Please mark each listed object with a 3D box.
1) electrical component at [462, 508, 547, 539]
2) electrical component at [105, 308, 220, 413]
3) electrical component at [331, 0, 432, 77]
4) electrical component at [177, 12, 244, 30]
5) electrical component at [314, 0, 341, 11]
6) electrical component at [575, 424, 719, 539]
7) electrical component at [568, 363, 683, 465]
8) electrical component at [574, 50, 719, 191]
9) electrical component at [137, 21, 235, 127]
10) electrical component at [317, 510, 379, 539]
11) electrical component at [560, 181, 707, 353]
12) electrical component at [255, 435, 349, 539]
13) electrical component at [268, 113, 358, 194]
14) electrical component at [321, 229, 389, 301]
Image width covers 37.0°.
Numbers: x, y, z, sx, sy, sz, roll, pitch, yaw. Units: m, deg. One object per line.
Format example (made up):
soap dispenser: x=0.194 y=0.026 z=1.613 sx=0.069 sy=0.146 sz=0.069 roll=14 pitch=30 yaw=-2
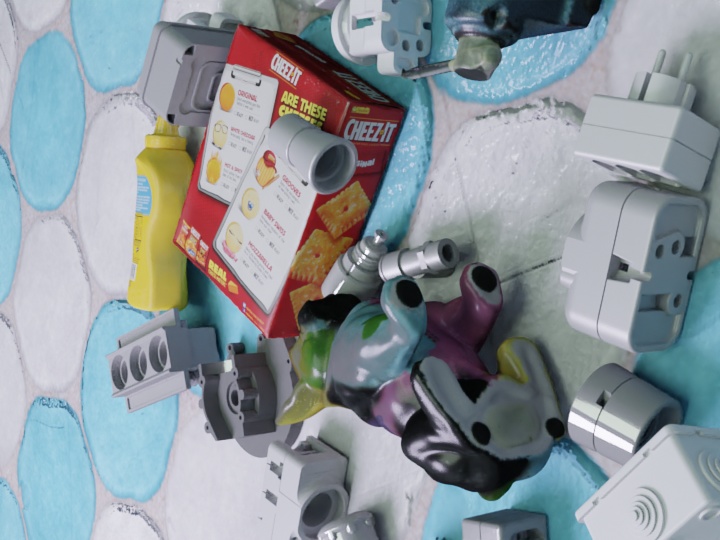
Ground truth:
electrical component: x=0.089 y=0.211 z=0.751 sx=0.076 sy=0.047 sz=0.083 roll=-5 pitch=87 yaw=51
electrical component: x=-0.196 y=0.091 z=1.073 sx=0.121 sy=0.063 sz=0.078 roll=-25 pitch=72 yaw=47
electrical component: x=0.016 y=-0.187 z=0.822 sx=0.057 sy=0.058 sz=0.078 roll=5 pitch=94 yaw=47
electrical component: x=-0.144 y=-0.208 z=1.009 sx=0.057 sy=0.058 sz=0.078 roll=40 pitch=120 yaw=38
electrical component: x=0.000 y=-0.249 z=0.847 sx=0.077 sy=0.047 sz=0.065 roll=-22 pitch=73 yaw=47
electrical component: x=0.185 y=0.134 z=0.598 sx=0.099 sy=0.100 sz=0.048 roll=-56 pitch=39 yaw=34
electrical component: x=0.163 y=0.091 z=0.656 sx=0.047 sy=0.055 sz=0.055 roll=29 pitch=113 yaw=42
electrical component: x=0.177 y=-0.094 z=0.642 sx=0.066 sy=0.047 sz=0.076 roll=20 pitch=93 yaw=47
electrical component: x=-0.132 y=-0.172 z=0.953 sx=0.057 sy=0.113 sz=0.078 roll=41 pitch=121 yaw=38
electrical component: x=-0.003 y=0.228 z=0.864 sx=0.048 sy=0.048 sz=0.062 roll=-36 pitch=71 yaw=44
electrical component: x=0.163 y=-0.004 z=0.653 sx=0.059 sy=0.054 sz=0.095 roll=23 pitch=108 yaw=47
electrical component: x=-0.047 y=0.194 z=0.909 sx=0.056 sy=0.050 sz=0.089 roll=24 pitch=110 yaw=47
electrical component: x=-0.038 y=-0.089 z=0.798 sx=0.065 sy=0.044 sz=0.044 roll=38 pitch=119 yaw=39
electrical component: x=0.000 y=0.000 z=0.856 sx=0.040 sy=0.040 sz=0.078 roll=56 pitch=130 yaw=33
